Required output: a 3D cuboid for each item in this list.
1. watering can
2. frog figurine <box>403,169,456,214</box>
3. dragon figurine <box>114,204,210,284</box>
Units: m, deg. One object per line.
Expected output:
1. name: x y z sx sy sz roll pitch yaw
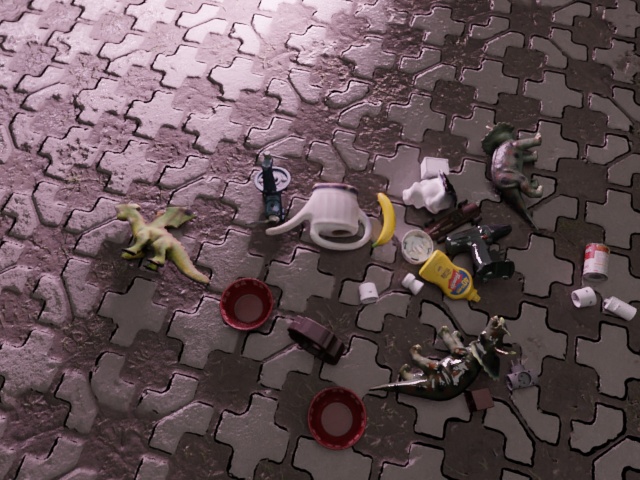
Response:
1. watering can: 0.005 -0.083 1.640 0.347 0.228 0.102 8 -25 -15
2. frog figurine: 0.359 -0.142 1.693 0.158 0.140 0.121 -31 -39 26
3. dragon figurine: -0.487 -0.015 1.642 0.411 0.248 0.119 19 -31 8
